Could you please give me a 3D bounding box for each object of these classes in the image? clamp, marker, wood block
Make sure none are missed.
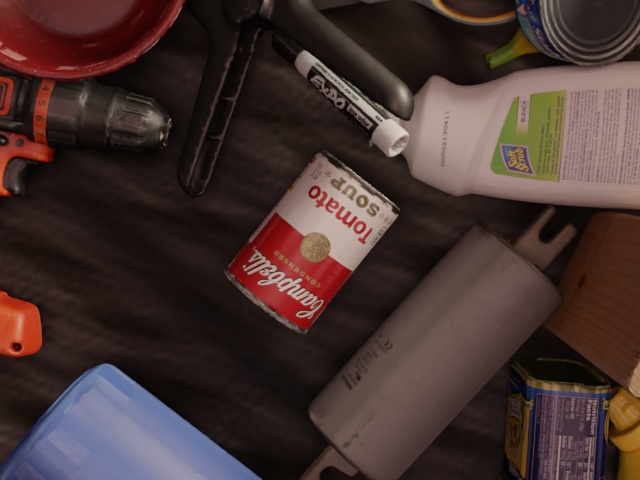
[{"bbox_3d":[-0.030,-0.143,0.669,0.165,0.036,0.210,-10,84,24],"label":"clamp"},{"bbox_3d":[0.010,-0.097,0.679,0.020,0.020,0.121,-46,66,4],"label":"marker"},{"bbox_3d":[0.206,0.044,0.621,0.090,0.206,0.091,25,95,-2],"label":"wood block"}]

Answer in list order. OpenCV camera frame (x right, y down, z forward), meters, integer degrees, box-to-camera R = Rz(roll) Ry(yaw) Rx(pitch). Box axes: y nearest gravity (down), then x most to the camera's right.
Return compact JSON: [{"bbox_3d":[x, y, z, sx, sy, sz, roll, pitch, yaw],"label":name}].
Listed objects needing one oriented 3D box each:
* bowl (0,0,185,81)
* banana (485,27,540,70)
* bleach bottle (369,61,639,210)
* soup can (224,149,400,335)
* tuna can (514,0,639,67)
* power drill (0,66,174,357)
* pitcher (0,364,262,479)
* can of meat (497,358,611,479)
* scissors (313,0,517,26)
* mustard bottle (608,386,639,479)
[{"bbox_3d":[-0.158,-0.177,0.675,0.162,0.055,0.162,0,90,-1],"label":"bowl"},{"bbox_3d":[0.150,-0.207,0.684,0.069,0.037,0.198,4,95,-2],"label":"banana"},{"bbox_3d":[0.158,-0.074,0.685,0.251,0.068,0.102,4,91,3],"label":"bleach bottle"},{"bbox_3d":[-0.005,0.001,0.689,0.068,0.068,0.102,38,93,-3],"label":"soup can"},{"bbox_3d":[0.162,-0.151,0.651,0.086,0.034,0.086,-6,108,-20],"label":"tuna can"},{"bbox_3d":[-0.201,-0.023,0.694,0.184,0.057,0.188,13,92,3],"label":"power drill"},{"bbox_3d":[-0.089,0.201,0.674,0.243,0.149,0.145,40,108,0],"label":"pitcher"},{"bbox_3d":[0.149,0.124,0.682,0.057,0.102,0.084,3,93,1],"label":"can of meat"},{"bbox_3d":[0.041,-0.179,0.675,0.202,0.016,0.096,6,117,7],"label":"scissors"},{"bbox_3d":[0.255,0.172,0.706,0.096,0.058,0.191,-43,93,-7],"label":"mustard bottle"}]
